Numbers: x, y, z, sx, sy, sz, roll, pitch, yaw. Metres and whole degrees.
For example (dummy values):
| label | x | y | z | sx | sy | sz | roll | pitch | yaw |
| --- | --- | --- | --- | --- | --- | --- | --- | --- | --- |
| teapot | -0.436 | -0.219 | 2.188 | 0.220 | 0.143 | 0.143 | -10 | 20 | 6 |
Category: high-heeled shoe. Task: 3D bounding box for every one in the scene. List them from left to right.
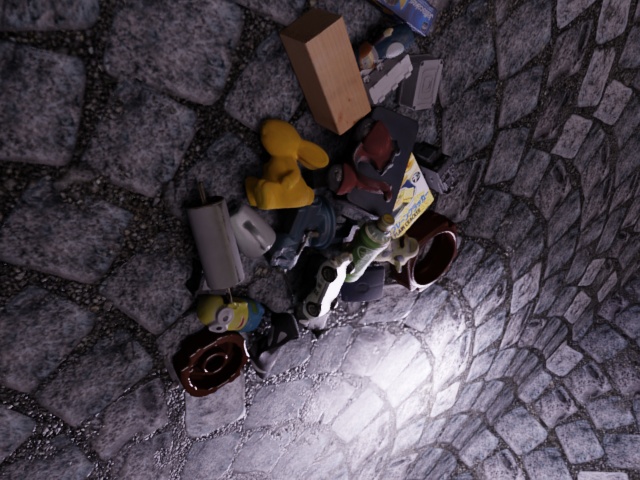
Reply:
| label | x | y | z | sx | sy | sz | roll | pitch | yaw |
| --- | --- | --- | --- | --- | --- | --- | --- | --- | --- |
| high-heeled shoe | -0.100 | 0.269 | 1.287 | 0.086 | 0.145 | 0.248 | -17 | 126 | -33 |

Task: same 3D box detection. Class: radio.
| label | x | y | z | sx | sy | sz | roll | pitch | yaw |
| --- | --- | --- | --- | --- | --- | --- | --- | --- | --- |
| radio | 0.121 | -0.171 | 1.179 | 0.131 | 0.073 | 0.229 | 19 | 87 | -28 |

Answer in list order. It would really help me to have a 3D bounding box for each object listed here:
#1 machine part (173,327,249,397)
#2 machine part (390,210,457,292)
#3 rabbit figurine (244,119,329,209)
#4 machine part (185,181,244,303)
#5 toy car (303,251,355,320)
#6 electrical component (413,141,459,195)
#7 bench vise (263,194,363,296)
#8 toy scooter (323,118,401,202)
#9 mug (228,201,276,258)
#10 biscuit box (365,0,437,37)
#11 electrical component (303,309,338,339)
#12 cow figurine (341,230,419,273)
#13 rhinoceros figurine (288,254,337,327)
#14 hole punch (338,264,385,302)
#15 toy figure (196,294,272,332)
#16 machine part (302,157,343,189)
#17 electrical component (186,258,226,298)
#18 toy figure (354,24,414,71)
| label | x | y | z | sx | sy | sz | roll | pitch | yaw |
| --- | --- | --- | --- | --- | --- | --- | --- | --- | --- |
| machine part | -0.248 | 0.272 | 1.223 | 0.179 | 0.056 | 0.179 | -23 | 132 | -28 |
| machine part | 0.299 | 0.034 | 1.533 | 0.201 | 0.087 | 0.200 | -33 | 136 | -19 |
| rabbit figurine | -0.067 | -0.149 | 1.044 | 0.162 | 0.122 | 0.173 | -7 | 96 | -11 |
| machine part | -0.200 | 0.006 | 1.030 | 0.079 | 0.079 | 0.243 | -23 | 112 | -29 |
| toy car | 0.018 | 0.104 | 1.220 | 0.073 | 0.056 | 0.201 | -22 | 144 | -44 |
| electrical component | 0.275 | -0.184 | 1.339 | 0.058 | 0.115 | 0.134 | -50 | 139 | -9 |
| bench vise | -0.008 | -0.010 | 1.203 | 0.240 | 0.129 | 0.223 | -5 | 124 | -35 |
| toy scooter | 0.103 | -0.149 | 1.070 | 0.184 | 0.135 | 0.075 | -58 | 178 | -17 |
| mug | -0.146 | -0.022 | 1.081 | 0.081 | 0.110 | 0.107 | -40 | 124 | -5 |
| biscuit box | 0.150 | -0.475 | 1.063 | 0.202 | 0.063 | 0.059 | 11 | 110 | -45 |
| electrical component | -0.002 | 0.208 | 1.410 | 0.078 | 0.045 | 0.102 | 5 | 114 | -45 |
| cow figurine | 0.149 | 0.021 | 1.338 | 0.195 | 0.085 | 0.127 | 0 | 141 | 0 |
| rhinoceros figurine | -0.019 | 0.126 | 1.317 | 0.112 | 0.073 | 0.190 | -5 | 120 | -42 |
| hole punch | 0.105 | 0.105 | 1.407 | 0.116 | 0.092 | 0.142 | -22 | 134 | -26 |
| toy figure | -0.191 | 0.161 | 1.182 | 0.180 | 0.089 | 0.082 | 10 | 96 | -55 |
| machine part | 0.024 | -0.143 | 1.194 | 0.139 | 0.039 | 0.084 | -16 | 125 | -35 |
| electrical component | -0.214 | 0.076 | 1.125 | 0.119 | 0.048 | 0.074 | 3 | 115 | -42 |
| toy figure | 0.112 | -0.381 | 1.077 | 0.154 | 0.058 | 0.064 | -29 | 123 | -1 |
